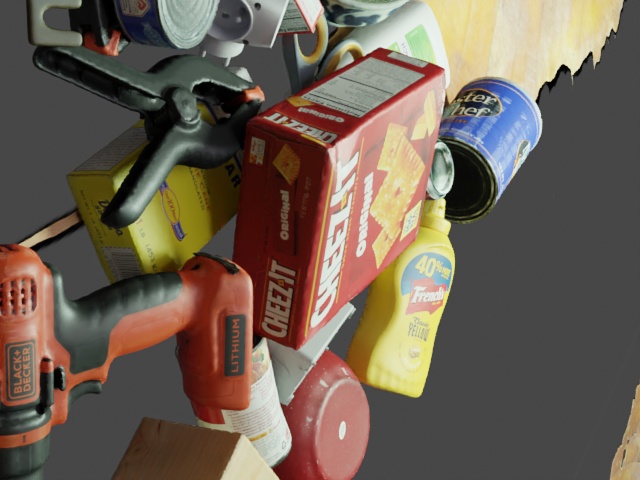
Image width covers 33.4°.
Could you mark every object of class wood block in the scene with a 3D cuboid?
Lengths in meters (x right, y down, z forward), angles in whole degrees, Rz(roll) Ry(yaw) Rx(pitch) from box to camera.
[{"bbox_3d":[-0.110,0.235,0.713,0.090,0.091,0.206,60,44,-42],"label":"wood block"}]

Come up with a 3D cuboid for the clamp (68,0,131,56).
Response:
[{"bbox_3d":[-0.129,-0.225,0.697,0.164,0.036,0.210,39,62,-57],"label":"clamp"}]

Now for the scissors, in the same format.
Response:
[{"bbox_3d":[-0.024,-0.108,0.823,0.096,0.016,0.201,58,47,-23],"label":"scissors"}]

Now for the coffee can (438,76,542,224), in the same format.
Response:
[{"bbox_3d":[0.162,-0.096,1.122,0.140,0.103,0.103,-49,132,-45],"label":"coffee can"}]

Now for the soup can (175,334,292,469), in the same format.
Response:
[{"bbox_3d":[-0.063,0.118,0.803,0.068,0.069,0.102,-44,129,-48],"label":"soup can"}]

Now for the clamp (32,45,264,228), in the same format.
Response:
[{"bbox_3d":[-0.104,-0.087,0.685,0.171,0.039,0.120,-35,104,-52],"label":"clamp"}]

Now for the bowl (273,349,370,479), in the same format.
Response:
[{"bbox_3d":[-0.002,0.162,0.918,0.161,0.055,0.162,-5,96,-58],"label":"bowl"}]

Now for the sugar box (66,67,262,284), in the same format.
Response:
[{"bbox_3d":[-0.097,-0.047,0.758,0.176,0.048,0.093,-48,131,-45],"label":"sugar box"}]

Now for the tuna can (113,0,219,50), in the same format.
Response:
[{"bbox_3d":[-0.098,-0.167,0.693,0.086,0.034,0.086,11,90,-69],"label":"tuna can"}]

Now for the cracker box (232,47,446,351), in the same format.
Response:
[{"bbox_3d":[0.018,-0.038,0.811,0.213,0.072,0.164,-40,144,-54],"label":"cracker box"}]

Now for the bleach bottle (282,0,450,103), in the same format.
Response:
[{"bbox_3d":[0.031,-0.121,0.946,0.250,0.068,0.102,-48,130,-43],"label":"bleach bottle"}]

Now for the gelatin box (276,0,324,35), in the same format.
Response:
[{"bbox_3d":[-0.048,-0.193,0.800,0.089,0.073,0.030,56,46,-44],"label":"gelatin box"}]

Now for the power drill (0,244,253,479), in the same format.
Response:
[{"bbox_3d":[-0.130,0.086,0.658,0.187,0.057,0.184,-9,108,-40],"label":"power drill"}]

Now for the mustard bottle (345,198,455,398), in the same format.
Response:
[{"bbox_3d":[0.085,0.050,1.021,0.096,0.058,0.191,22,82,-46],"label":"mustard bottle"}]
